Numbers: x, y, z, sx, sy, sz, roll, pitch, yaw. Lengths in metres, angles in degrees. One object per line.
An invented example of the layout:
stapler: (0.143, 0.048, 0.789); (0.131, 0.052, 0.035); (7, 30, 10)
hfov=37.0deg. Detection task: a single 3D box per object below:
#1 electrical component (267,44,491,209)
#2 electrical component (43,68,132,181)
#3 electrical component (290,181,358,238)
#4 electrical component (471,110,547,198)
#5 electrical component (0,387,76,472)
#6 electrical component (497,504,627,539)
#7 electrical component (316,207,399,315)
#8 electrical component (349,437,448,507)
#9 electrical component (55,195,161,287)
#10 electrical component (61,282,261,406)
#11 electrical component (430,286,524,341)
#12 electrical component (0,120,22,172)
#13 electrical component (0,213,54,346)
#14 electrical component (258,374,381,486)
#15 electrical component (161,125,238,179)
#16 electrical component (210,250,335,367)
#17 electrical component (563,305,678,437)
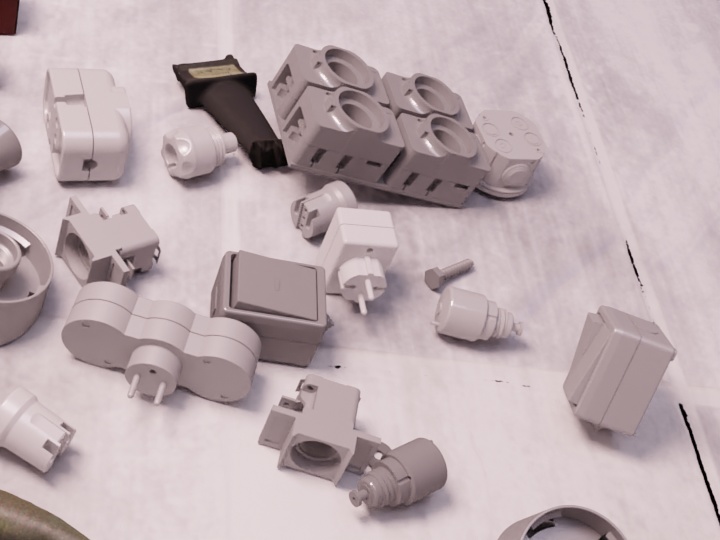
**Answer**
electrical component: (0.020, -0.131, 0.971); (0.186, 0.060, 0.105); (11, 46, -32)
electrical component: (-0.225, -0.121, 0.891); (0.059, 0.053, 0.095); (-3, 52, -25)
electrical component: (-0.031, -0.051, 0.922); (0.046, 0.040, 0.040); (-24, 63, -30)
electrical component: (0.136, -0.113, 1.039); (0.080, 0.051, 0.080); (12, 47, -13)
electrical component: (-0.216, 0.106, 0.705); (0.046, 0.040, 0.040); (34, 46, 0)
electrical component: (0.145, 0.215, 0.759); (0.099, 0.064, 0.099); (6, 61, -11)
electrical component: (0.000, 0.000, 0.870); (0.047, 0.065, 0.076); (4, 49, -20)
electrical component: (0.026, 0.149, 0.768); (0.078, 0.040, 0.040); (-18, 60, -34)
electrical component: (-0.192, -0.018, 0.822); (0.064, 0.042, 0.081); (-21, 62, -38)
electrical component: (-0.144, 0.064, 0.762); (0.138, 0.052, 0.073); (18, 46, -7)
electrical component: (0.098, 0.040, 0.894); (0.078, 0.040, 0.040); (14, 47, -11)
electrical component: (-0.299, -0.087, 0.837); (0.045, 0.045, 0.055); (33, 46, 8)
electrical component: (-0.273, 0.006, 0.769); (0.099, 0.064, 0.099); (23, 37, -19)
electrical component: (-0.027, 0.113, 0.776); (0.081, 0.042, 0.063); (19, 44, -7)
electrical component: (-0.135, -0.103, 0.921); (0.062, 0.043, 0.043); (-19, 60, -35)
electrical component: (-0.063, 0.028, 0.822); (0.096, 0.061, 0.061); (10, 48, -15)
electrical component: (0.201, 0.085, 0.866); (0.061, 0.096, 0.061); (20, 16, -5)
